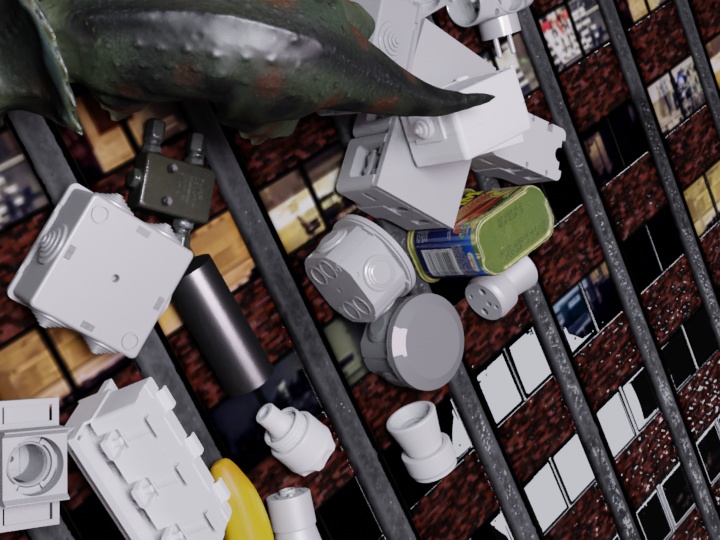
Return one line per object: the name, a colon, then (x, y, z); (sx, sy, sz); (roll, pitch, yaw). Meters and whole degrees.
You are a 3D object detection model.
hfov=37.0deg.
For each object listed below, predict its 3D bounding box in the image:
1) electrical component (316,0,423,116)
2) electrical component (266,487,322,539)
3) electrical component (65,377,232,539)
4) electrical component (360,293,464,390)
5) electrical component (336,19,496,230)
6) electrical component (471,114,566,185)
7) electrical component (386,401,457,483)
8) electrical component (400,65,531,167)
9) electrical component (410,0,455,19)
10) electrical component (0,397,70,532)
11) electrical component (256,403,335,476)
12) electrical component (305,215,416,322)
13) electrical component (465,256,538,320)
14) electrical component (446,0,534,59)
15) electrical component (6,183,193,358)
electrical component: (-0.006, -0.172, 0.841); (0.048, 0.100, 0.099); (23, 74, -49)
electrical component: (-0.050, 0.201, 0.830); (0.044, 0.044, 0.065); (-12, 92, -38)
electrical component: (-0.142, 0.139, 0.735); (0.121, 0.063, 0.078); (63, 15, -18)
electrical component: (0.044, 0.060, 0.902); (0.080, 0.051, 0.080); (1, 88, -38)
electrical component: (0.046, -0.118, 0.902); (0.089, 0.062, 0.150); (26, 73, -35)
electrical component: (0.134, -0.113, 0.976); (0.089, 0.056, 0.050); (16, 79, -37)
electrical component: (0.053, 0.145, 0.910); (0.045, 0.045, 0.055); (-37, 111, -33)
electrical component: (0.079, -0.115, 0.847); (0.096, 0.062, 0.061); (-29, 106, -36)
electrical component: (0.029, -0.273, 0.891); (0.121, 0.079, 0.063); (42, 42, -30)
electrical component: (-0.217, 0.122, 0.684); (0.042, 0.064, 0.081); (1, 87, -38)
electrical component: (-0.053, 0.126, 0.828); (0.062, 0.043, 0.043); (44, 63, -27)
electrical component: (0.000, 0.000, 0.851); (0.051, 0.080, 0.080); (-45, 115, -24)
electrical component: (0.128, 0.013, 0.974); (0.055, 0.045, 0.045); (-42, 113, -31)
electrical component: (0.124, -0.233, 0.979); (0.077, 0.044, 0.079); (-26, 105, -36)
electrical component: (-0.172, 0.002, 0.723); (0.100, 0.048, 0.099); (34, 80, -33)
